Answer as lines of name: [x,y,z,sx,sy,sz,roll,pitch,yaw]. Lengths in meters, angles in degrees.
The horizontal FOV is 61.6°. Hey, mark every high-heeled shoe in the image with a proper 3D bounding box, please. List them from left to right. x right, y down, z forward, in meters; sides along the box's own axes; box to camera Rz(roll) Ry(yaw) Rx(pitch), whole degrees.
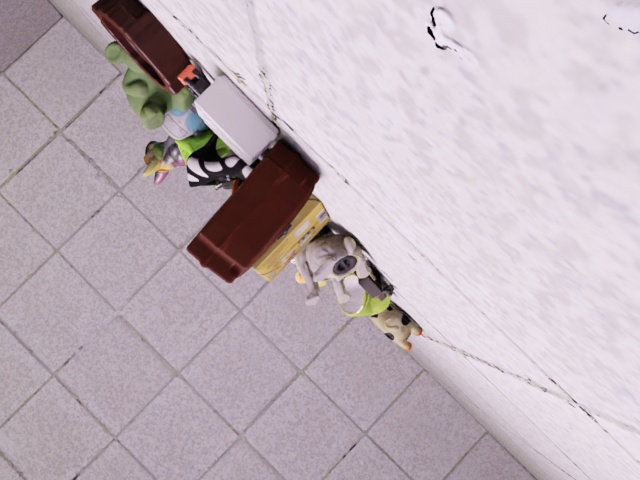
high-heeled shoe: [-0.152,-0.099,0.979,0.249,0.145,0.086,42,-150,23]

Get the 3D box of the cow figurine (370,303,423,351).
cow figurine: [0.161,0.190,1.380,0.127,0.085,0.195,40,-179,-32]

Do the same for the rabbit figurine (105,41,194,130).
rabbit figurine: [-0.323,-0.324,1.007,0.159,0.121,0.170,50,160,19]

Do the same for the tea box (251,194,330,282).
tea box: [-0.068,-0.013,0.983,0.068,0.169,0.098,43,174,21]

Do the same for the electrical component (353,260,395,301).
electrical component: [0.111,0.081,1.094,0.102,0.045,0.078,49,-157,-18]

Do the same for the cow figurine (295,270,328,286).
cow figurine: [0.002,0.058,1.313,0.167,0.068,0.098,2,-127,-42]

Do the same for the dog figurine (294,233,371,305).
dog figurine: [0.002,0.011,1.054,0.121,0.172,0.191,10,-141,-38]

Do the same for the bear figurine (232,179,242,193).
bear figurine: [-0.090,-0.058,1.078,0.132,0.120,0.195,44,177,39]

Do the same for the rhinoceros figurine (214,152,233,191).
rhinoceros figurine: [-0.215,-0.174,1.333,0.190,0.112,0.073,94,157,-67]

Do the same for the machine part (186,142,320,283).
machine part: [-0.097,-0.039,0.783,0.087,0.201,0.201,42,176,-11]

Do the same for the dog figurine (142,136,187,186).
dog figurine: [-0.348,-0.215,1.380,0.192,0.219,0.108,44,179,14]

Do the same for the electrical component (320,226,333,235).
electrical component: [-0.003,-0.004,1.224,0.115,0.058,0.134,41,175,22]

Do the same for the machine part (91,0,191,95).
machine part: [-0.272,-0.309,0.839,0.179,0.056,0.179,44,175,5]

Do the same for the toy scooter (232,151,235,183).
toy scooter: [-0.160,-0.151,1.171,0.183,0.075,0.135,95,151,-74]

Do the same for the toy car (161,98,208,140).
toy car: [-0.300,-0.270,1.166,0.109,0.103,0.162,47,173,-23]
